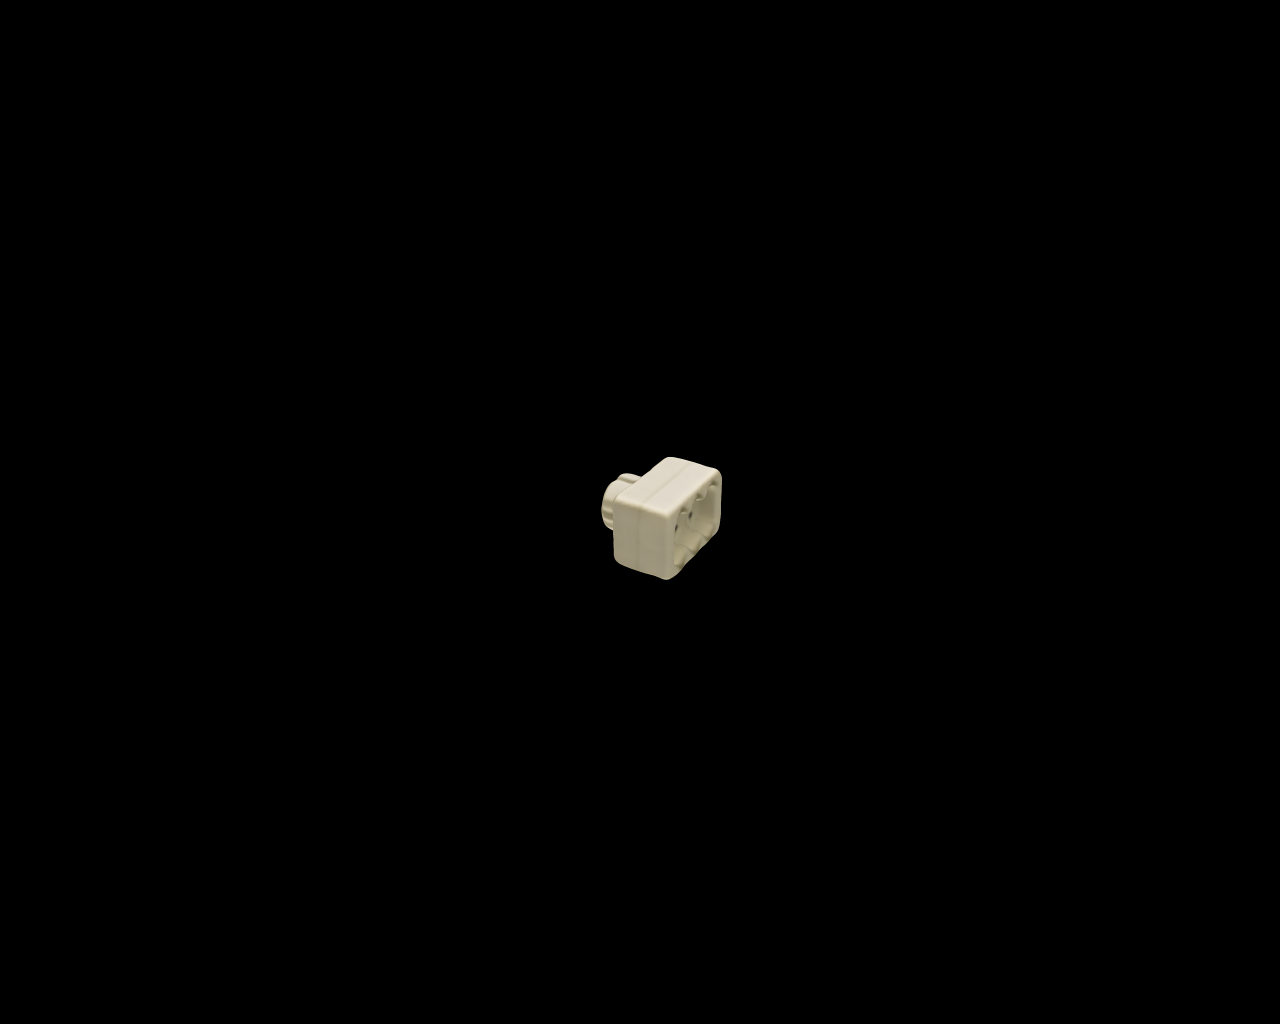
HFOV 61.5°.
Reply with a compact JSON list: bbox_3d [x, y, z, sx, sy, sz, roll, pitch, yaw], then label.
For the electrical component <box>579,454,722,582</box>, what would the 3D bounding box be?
[{"bbox_3d":[0.001,-0.003,0.650,0.077,0.047,0.066,18,36,27],"label":"electrical component"}]
